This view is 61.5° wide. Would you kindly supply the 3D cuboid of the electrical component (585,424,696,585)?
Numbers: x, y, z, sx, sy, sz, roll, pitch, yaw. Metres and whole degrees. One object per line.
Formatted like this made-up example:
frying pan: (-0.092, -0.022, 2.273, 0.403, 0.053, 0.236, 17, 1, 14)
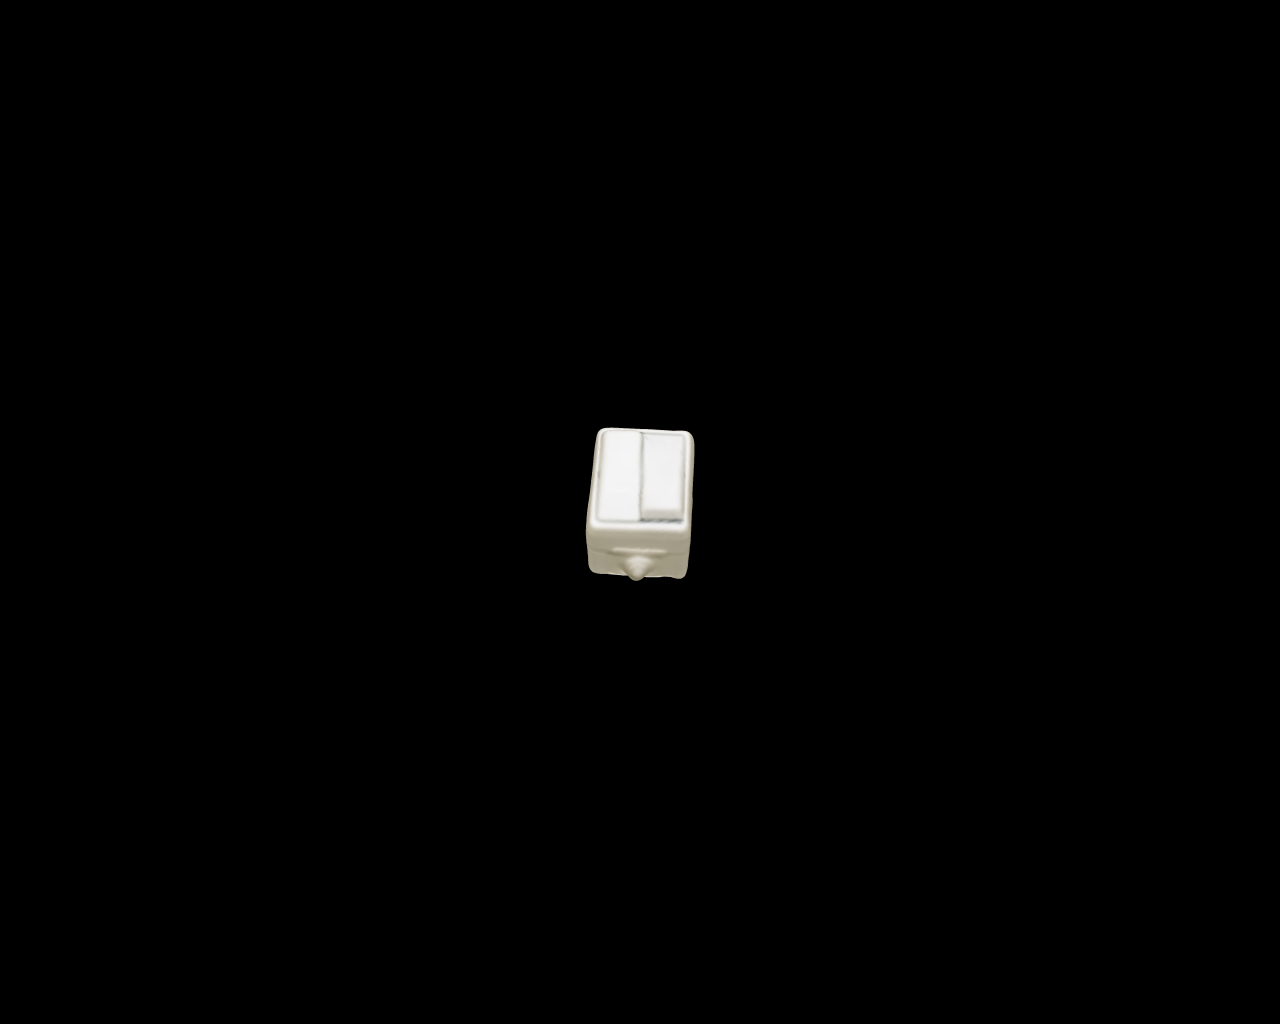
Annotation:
electrical component: (0.001, -0.003, 0.650, 0.062, 0.096, 0.061, 3, -36, 2)
